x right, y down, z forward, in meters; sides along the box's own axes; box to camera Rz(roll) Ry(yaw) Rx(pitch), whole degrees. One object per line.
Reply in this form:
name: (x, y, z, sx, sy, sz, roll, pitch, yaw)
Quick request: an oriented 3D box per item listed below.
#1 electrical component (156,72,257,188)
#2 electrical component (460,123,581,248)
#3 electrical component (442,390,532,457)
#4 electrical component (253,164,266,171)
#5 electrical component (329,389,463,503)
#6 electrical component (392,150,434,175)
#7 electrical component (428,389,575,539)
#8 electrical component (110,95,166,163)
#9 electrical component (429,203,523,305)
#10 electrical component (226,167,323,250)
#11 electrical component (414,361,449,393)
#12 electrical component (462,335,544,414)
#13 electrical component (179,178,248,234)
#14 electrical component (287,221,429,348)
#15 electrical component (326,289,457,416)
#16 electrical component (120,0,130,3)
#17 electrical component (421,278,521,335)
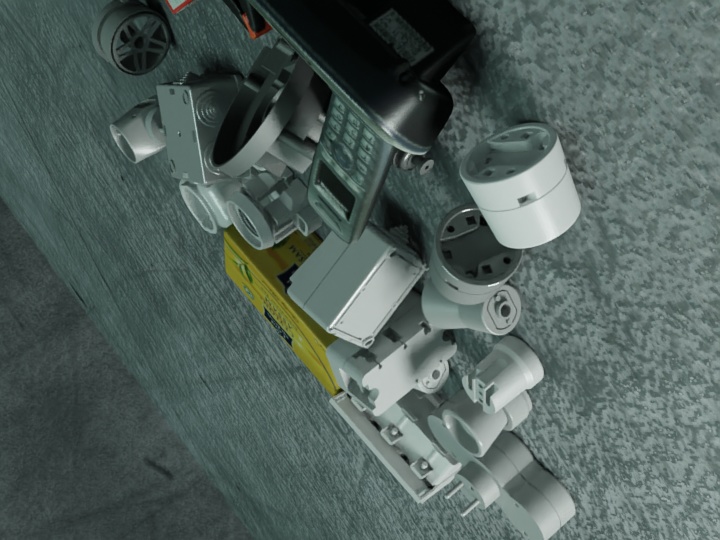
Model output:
electrical component: (-0.134, -0.121, 0.924, 0.100, 0.048, 0.099, 18, 119, 59)
electrical component: (0.088, -0.045, 0.583, 0.055, 0.055, 0.047, 23, 148, 55)
electrical component: (0.097, 0.108, 0.820, 0.045, 0.055, 0.045, 45, 159, 23)
electrical component: (-0.064, -0.107, 0.817, 0.066, 0.055, 0.048, 55, 161, -6)
electrical component: (0.043, 0.140, 0.976, 0.121, 0.079, 0.063, 47, 131, 17)
electrical component: (0.017, -0.088, 0.691, 0.078, 0.040, 0.040, 43, 158, 27)
electrical component: (0.103, 0.171, 0.886, 0.138, 0.074, 0.052, 47, 160, 17)
electrical component: (-0.186, -0.137, 1.013, 0.079, 0.077, 0.043, 17, 139, 59)
electrical component: (0.072, -0.008, 0.684, 0.055, 0.055, 0.047, 49, 164, 12)
electrical component: (-0.080, -0.055, 0.943, 0.078, 0.057, 0.058, 47, 160, 16)
electrical component: (0.044, 0.082, 0.919, 0.065, 0.044, 0.044, 14, 138, 54)
electrical component: (0.101, 0.076, 0.769, 0.040, 0.046, 0.040, 45, 159, 22)
electrical component: (-0.131, -0.073, 1.023, 0.053, 0.059, 0.095, 60, 159, -20)
electrical component: (0.000, 0.000, 0.811, 0.061, 0.096, 0.062, 40, -174, 32)
electrical component: (0.023, 0.062, 0.858, 0.056, 0.089, 0.050, 35, 153, 42)
electrical component: (-0.219, -0.260, 0.931, 0.062, 0.043, 0.043, 50, 160, 6)
electrical component: (0.079, 0.023, 0.741, 0.065, 0.044, 0.044, 11, 134, 56)
